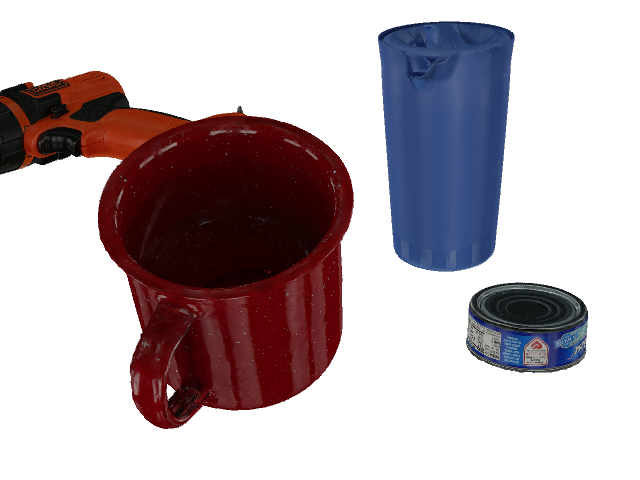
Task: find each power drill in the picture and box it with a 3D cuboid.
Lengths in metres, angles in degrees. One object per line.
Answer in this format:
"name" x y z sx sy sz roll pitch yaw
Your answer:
"power drill" -0.155 -0.063 0.717 0.188 0.057 0.184 18 32 29

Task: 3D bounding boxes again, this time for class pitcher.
"pitcher" 0.132 -0.101 1.099 0.149 0.243 0.145 -11 25 -18

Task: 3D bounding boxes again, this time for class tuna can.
"tuna can" 0.149 0.061 0.768 0.086 0.034 0.086 -1 21 0

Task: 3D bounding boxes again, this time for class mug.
"mug" -0.037 0.021 0.407 0.093 0.117 0.081 14 -40 15
